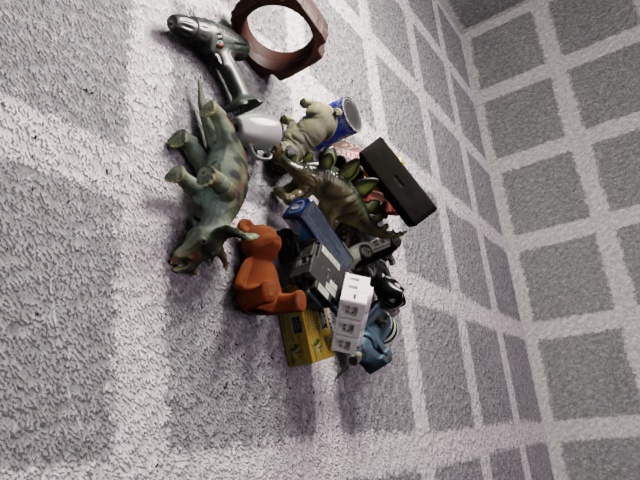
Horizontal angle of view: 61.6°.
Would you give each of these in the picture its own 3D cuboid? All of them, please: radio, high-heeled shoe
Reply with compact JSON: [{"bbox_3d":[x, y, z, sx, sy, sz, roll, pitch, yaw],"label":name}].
[{"bbox_3d":[0.193,-0.141,1.362,0.229,0.073,0.131,54,1,5],"label":"radio"},{"bbox_3d":[0.207,0.145,1.404,0.248,0.145,0.086,26,82,-47],"label":"high-heeled shoe"}]

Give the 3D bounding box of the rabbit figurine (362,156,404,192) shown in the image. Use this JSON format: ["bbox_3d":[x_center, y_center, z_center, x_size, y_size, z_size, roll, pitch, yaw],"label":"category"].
[{"bbox_3d":[0.159,-0.162,1.586,0.162,0.173,0.122,-6,75,-14],"label":"rabbit figurine"}]

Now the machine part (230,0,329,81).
[{"bbox_3d":[-0.096,-0.498,1.277,0.200,0.202,0.087,44,37,-38],"label":"machine part"}]

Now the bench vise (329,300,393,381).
[{"bbox_3d":[0.079,0.198,1.298,0.240,0.129,0.223,50,42,1],"label":"bench vise"}]

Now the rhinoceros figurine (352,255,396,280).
[{"bbox_3d":[0.151,0.074,1.508,0.112,0.073,0.190,62,32,-20],"label":"rhinoceros figurine"}]

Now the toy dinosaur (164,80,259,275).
[{"bbox_3d":[-0.191,-0.124,1.028,0.192,0.131,0.405,56,28,-47],"label":"toy dinosaur"}]

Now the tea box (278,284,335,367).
[{"bbox_3d":[-0.033,0.180,1.163,0.098,0.068,0.169,-2,76,-58],"label":"tea box"}]

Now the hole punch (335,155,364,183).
[{"bbox_3d":[0.061,-0.153,1.433,0.092,0.142,0.116,-10,72,-63],"label":"hole punch"}]

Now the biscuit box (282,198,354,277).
[{"bbox_3d":[-0.002,-0.004,1.204,0.202,0.059,0.063,55,52,-34],"label":"biscuit box"}]

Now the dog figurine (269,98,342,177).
[{"bbox_3d":[-0.033,-0.241,1.287,0.121,0.172,0.191,43,33,-24],"label":"dog figurine"}]

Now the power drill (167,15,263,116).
[{"bbox_3d":[-0.216,-0.370,1.153,0.207,0.086,0.232,63,28,-1],"label":"power drill"}]

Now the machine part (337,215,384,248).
[{"bbox_3d":[0.114,-0.025,1.496,0.243,0.079,0.079,-26,97,-58],"label":"machine part"}]

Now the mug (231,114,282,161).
[{"bbox_3d":[-0.148,-0.228,1.188,0.107,0.081,0.109,-4,85,-48],"label":"mug"}]

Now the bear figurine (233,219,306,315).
[{"bbox_3d":[-0.102,0.047,1.065,0.120,0.132,0.196,28,58,-42],"label":"bear figurine"}]

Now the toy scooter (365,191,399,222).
[{"bbox_3d":[0.137,-0.093,1.474,0.135,0.184,0.075,-71,175,-70],"label":"toy scooter"}]

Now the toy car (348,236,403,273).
[{"bbox_3d":[0.141,0.030,1.420,0.202,0.073,0.056,-19,61,-39],"label":"toy car"}]

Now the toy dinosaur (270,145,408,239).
[{"bbox_3d":[0.048,-0.096,1.293,0.470,0.198,0.105,40,4,-40],"label":"toy dinosaur"}]

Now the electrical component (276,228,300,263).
[{"bbox_3d":[-0.057,0.029,1.222,0.075,0.048,0.119,-17,90,-59],"label":"electrical component"}]

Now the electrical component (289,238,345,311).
[{"bbox_3d":[-0.006,0.081,1.137,0.114,0.058,0.134,49,36,-28],"label":"electrical component"}]
